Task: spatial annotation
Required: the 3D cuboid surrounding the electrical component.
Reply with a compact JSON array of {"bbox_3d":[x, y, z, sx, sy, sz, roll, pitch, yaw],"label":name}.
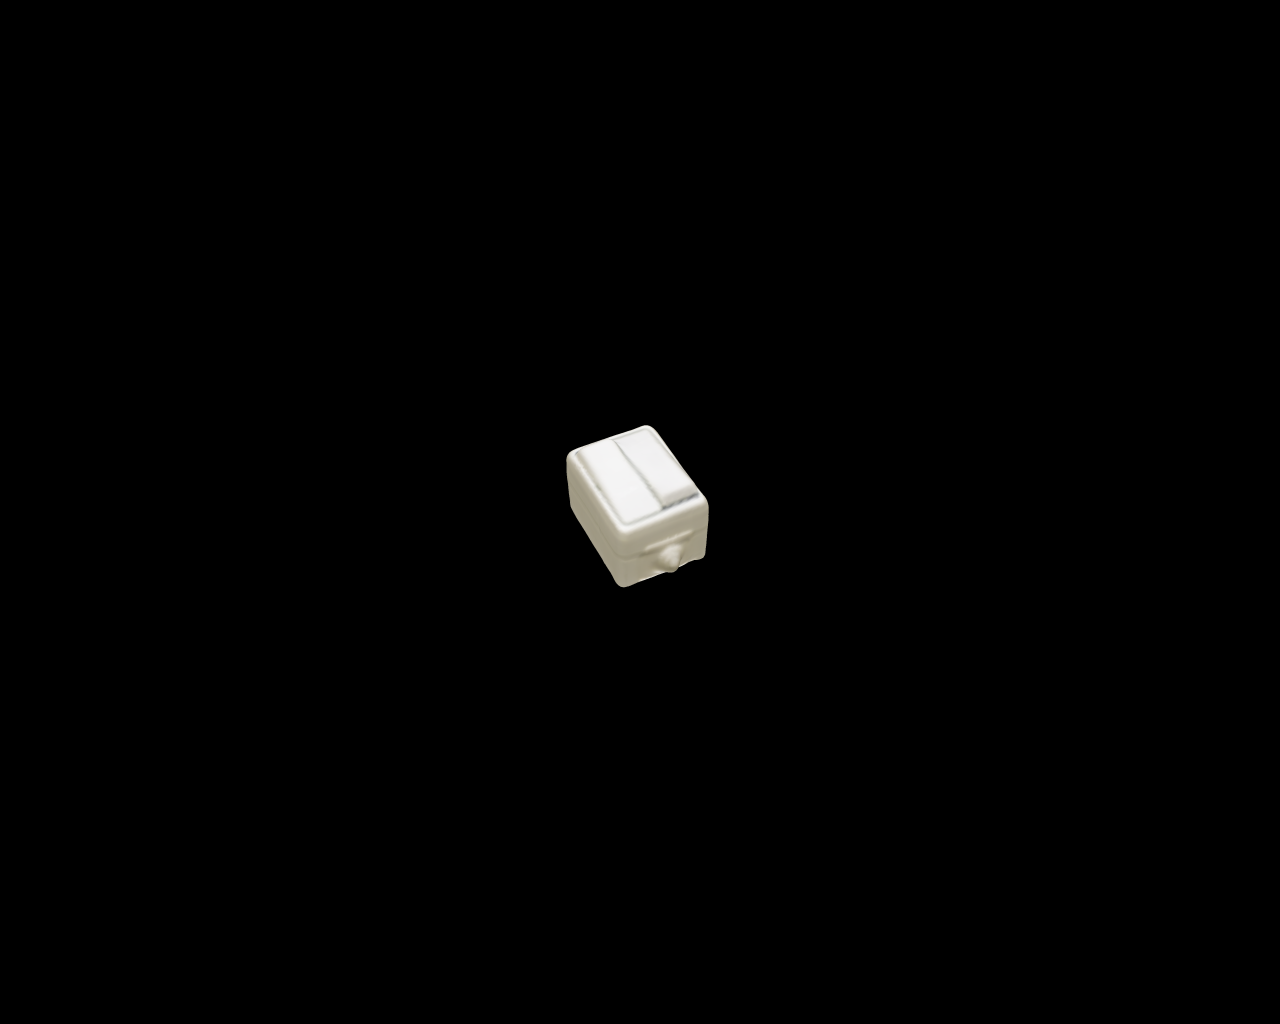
[{"bbox_3d":[0.001,-0.003,0.650,0.062,0.061,0.096,-20,50,-17],"label":"electrical component"}]
